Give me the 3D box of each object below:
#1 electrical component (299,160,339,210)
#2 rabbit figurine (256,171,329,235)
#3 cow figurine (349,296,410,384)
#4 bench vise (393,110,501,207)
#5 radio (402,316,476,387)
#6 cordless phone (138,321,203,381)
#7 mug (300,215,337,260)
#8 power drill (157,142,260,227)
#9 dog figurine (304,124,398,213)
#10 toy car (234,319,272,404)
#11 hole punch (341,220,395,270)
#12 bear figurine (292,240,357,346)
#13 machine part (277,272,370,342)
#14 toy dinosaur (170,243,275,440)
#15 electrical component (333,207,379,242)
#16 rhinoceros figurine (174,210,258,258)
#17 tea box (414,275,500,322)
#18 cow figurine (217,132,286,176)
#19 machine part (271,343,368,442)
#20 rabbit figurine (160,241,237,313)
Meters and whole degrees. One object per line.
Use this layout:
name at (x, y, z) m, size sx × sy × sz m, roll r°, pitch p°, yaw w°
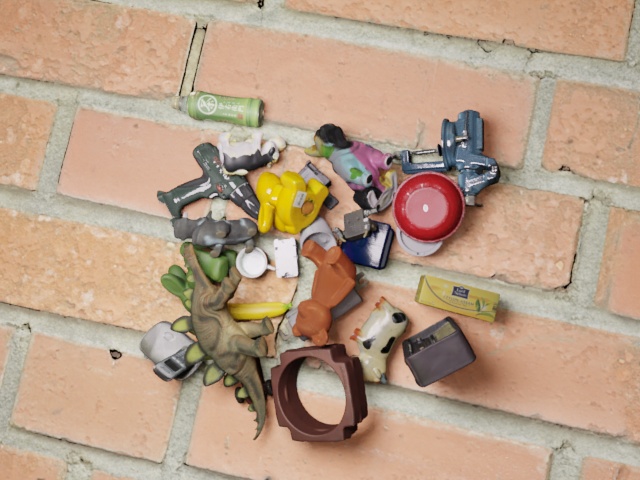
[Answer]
electrical component at (-0.009, -0.123, 1.283) m, size 0.075 × 0.047 × 0.119 m, roll -41°, pitch 82°, yaw 1°
rabbit figurine at (-0.083, -0.092, 1.233) m, size 0.173 × 0.122 × 0.162 m, roll 33°, pitch 116°, yaw 37°
cow figurine at (0.132, 0.240, 1.230) m, size 0.127 × 0.085 × 0.195 m, roll 36°, pitch 88°, yaw 12°
bench vise at (0.288, -0.181, 1.237) m, size 0.241 × 0.129 × 0.223 m, roll -1°, pitch 95°, yaw 24°
radio at (0.247, 0.234, 1.148) m, size 0.131 × 0.229 × 0.073 m, roll -30°, pitch 84°, yaw 6°
cordless phone at (-0.354, 0.261, 1.210) m, size 0.147 × 0.184 × 0.088 m, roll 38°, pitch 94°, yaw 6°
mug at (-0.003, -0.004, 1.249) m, size 0.081 × 0.107 × 0.109 m, roll -25°, pitch 124°, yaw 9°
power drill at (-0.270, -0.102, 1.285) m, size 0.207 × 0.086 × 0.232 m, roll -32°, pitch 86°, yaw 6°
dog figurine at (0.068, -0.176, 1.257) m, size 0.108 × 0.191 × 0.219 m, roll -43°, pitch 54°, yaw -17°
toy car at (-0.169, 0.287, 1.262) m, size 0.089 × 0.053 × 0.202 m, roll -13°, pitch 86°, yaw 6°
hole punch at (0.107, 0.007, 1.246) m, size 0.116 × 0.092 × 0.142 m, roll 14°, pitch 90°, yaw 9°
bear figurine at (-0.006, 0.116, 1.157) m, size 0.120 × 0.131 × 0.196 m, roll 17°, pitch 69°, yaw 49°
machine part at (0.010, 0.157, 1.245) m, size 0.243 × 0.079 × 0.079 m, roll -35°, pitch 84°, yaw 0°
toy dinosaur at (-0.201, 0.227, 1.184) m, size 0.199 × 0.105 × 0.471 m, roll -24°, pitch 95°, yaw 20°
electrical component at (0.081, -0.031, 1.205) m, size 0.102 × 0.045 × 0.078 m, roll -11°, pitch 70°, yaw 32°
rhinoceros figurine at (-0.231, -0.022, 1.209) m, size 0.190 × 0.073 × 0.112 m, roll -1°, pitch 40°, yaw -22°
tea box at (0.307, 0.131, 1.216) m, size 0.170 × 0.098 × 0.068 m, roll 15°, pitch 87°, yaw 7°
cow figurine at (-0.154, -0.200, 1.263) m, size 0.167 × 0.068 × 0.098 m, roll -5°, pitch 74°, yaw -22°
machine part at (-0.002, 0.336, 1.194) m, size 0.201 × 0.087 × 0.201 m, roll -12°, pitch 82°, yaw 28°
rabbit figurine at (-0.288, 0.098, 1.254) m, size 0.159 × 0.121 × 0.170 m, roll 14°, pitch 101°, yaw -2°
